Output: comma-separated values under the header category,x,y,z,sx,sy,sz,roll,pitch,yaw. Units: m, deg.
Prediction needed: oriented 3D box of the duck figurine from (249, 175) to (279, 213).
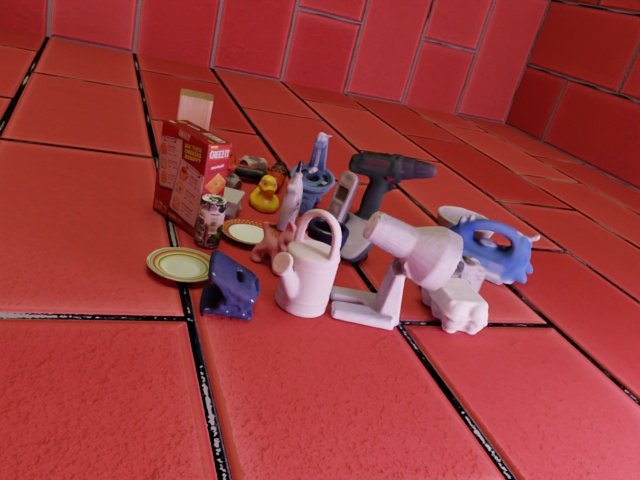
category,x,y,z,sx,sy,sz,roll,pitch,yaw
duck figurine,-0.139,-0.127,1.478,0.078,0.086,0.104,6,25,-20

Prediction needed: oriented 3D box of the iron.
category,x,y,z,sx,sy,sz,roll,pitch,yaw
iron,0.416,0.007,1.442,0.257,0.141,0.119,25,25,22

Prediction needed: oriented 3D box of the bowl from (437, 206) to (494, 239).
category,x,y,z,sx,sy,sz,roll,pitch,yaw
bowl,0.398,-0.030,1.598,0.167,0.075,0.167,13,24,-5

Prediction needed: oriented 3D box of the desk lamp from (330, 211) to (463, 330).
category,x,y,z,sx,sy,sz,roll,pitch,yaw
desk lamp,0.141,0.057,1.077,0.203,0.213,0.118,11,24,-8

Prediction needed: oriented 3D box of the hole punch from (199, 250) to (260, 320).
category,x,y,z,sx,sy,sz,roll,pitch,yaw
hole punch,-0.154,0.076,1.011,0.101,0.091,0.108,10,24,-11

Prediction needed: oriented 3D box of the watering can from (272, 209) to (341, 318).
category,x,y,z,sx,sy,sz,roll,pitch,yaw
watering can,-0.017,0.039,1.047,0.100,0.194,0.173,19,24,10

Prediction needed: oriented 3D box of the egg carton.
category,x,y,z,sx,sy,sz,roll,pitch,yaw
egg carton,0.275,0.130,1.175,0.107,0.069,0.150,6,25,-20

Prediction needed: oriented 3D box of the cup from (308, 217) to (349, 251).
category,x,y,z,sx,sy,sz,roll,pitch,yaw
cup,0.012,0.005,1.265,0.091,0.095,0.118,15,24,1

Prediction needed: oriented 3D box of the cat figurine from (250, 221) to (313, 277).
category,x,y,z,sx,sy,sz,roll,pitch,yaw
cat figurine,-0.074,0.007,1.180,0.127,0.118,0.067,28,27,28

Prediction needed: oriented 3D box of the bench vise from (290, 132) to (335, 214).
category,x,y,z,sx,sy,sz,roll,pitch,yaw
bench vise,-0.021,-0.197,1.537,0.122,0.220,0.207,9,24,-13

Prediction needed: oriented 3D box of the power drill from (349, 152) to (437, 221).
category,x,y,z,sx,sy,sz,roll,pitch,yaw
power drill,0.177,-0.137,1.535,0.229,0.208,0.076,21,24,14

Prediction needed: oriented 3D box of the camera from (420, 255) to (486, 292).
category,x,y,z,sx,sy,sz,roll,pitch,yaw
camera,0.287,0.055,1.310,0.143,0.101,0.136,5,25,-22

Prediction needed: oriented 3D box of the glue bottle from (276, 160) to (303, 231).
category,x,y,z,sx,sy,sz,roll,pitch,yaw
glue bottle,-0.064,-0.108,1.371,0.037,0.173,0.078,18,24,7

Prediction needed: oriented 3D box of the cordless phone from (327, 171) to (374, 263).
category,x,y,z,sx,sy,sz,roll,pitch,yaw
cordless phone,0.070,-0.054,1.317,0.147,0.185,0.094,32,29,33
